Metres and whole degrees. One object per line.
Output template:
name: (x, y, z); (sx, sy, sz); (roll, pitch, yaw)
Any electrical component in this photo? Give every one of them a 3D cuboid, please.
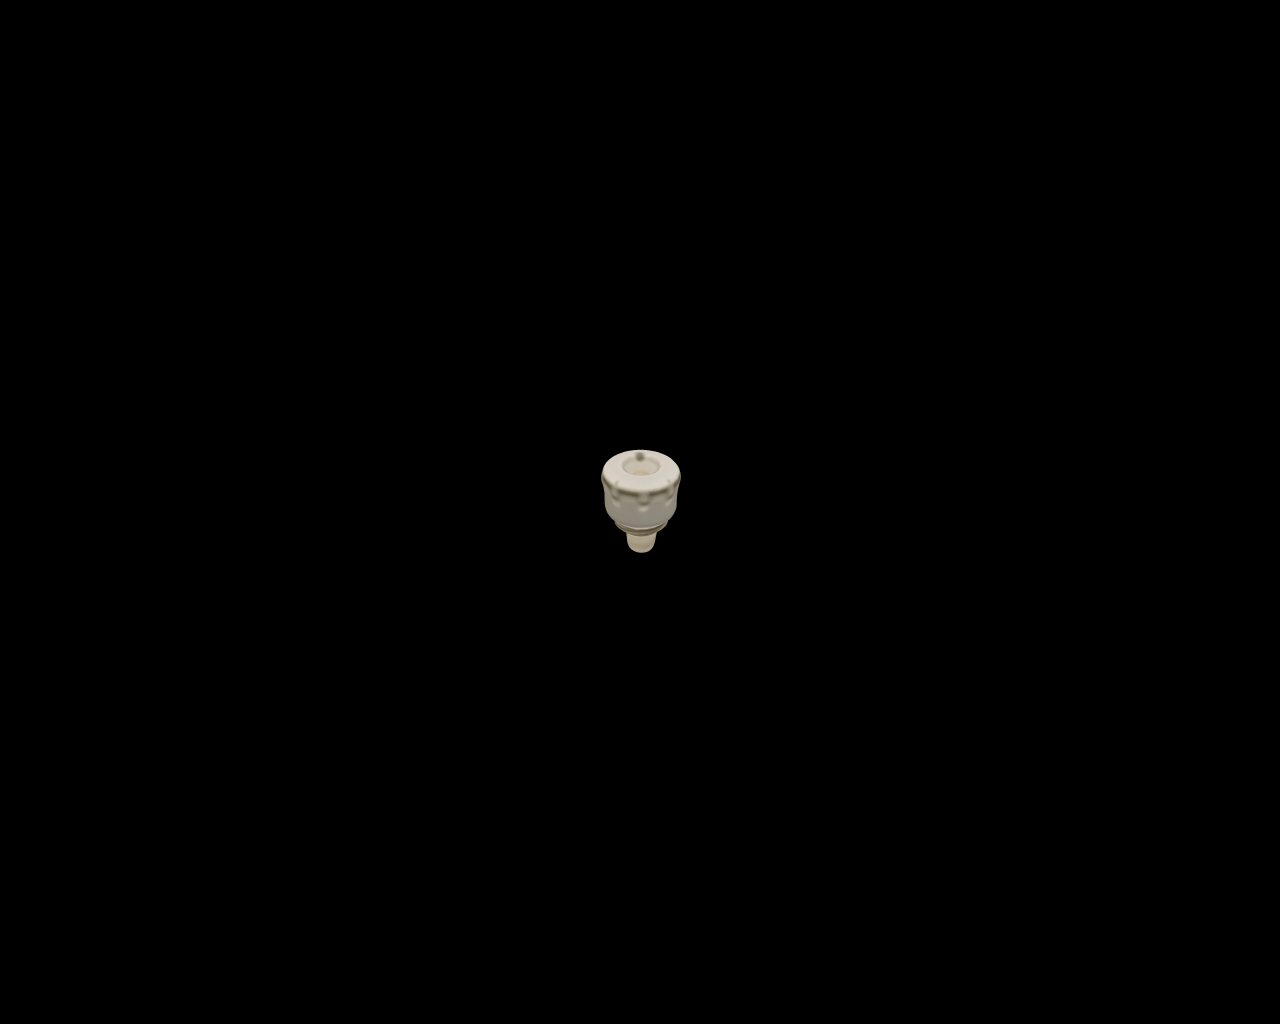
electrical component: (0.001, -0.003, 0.650); (0.048, 0.062, 0.048); (0, 34, 0)
